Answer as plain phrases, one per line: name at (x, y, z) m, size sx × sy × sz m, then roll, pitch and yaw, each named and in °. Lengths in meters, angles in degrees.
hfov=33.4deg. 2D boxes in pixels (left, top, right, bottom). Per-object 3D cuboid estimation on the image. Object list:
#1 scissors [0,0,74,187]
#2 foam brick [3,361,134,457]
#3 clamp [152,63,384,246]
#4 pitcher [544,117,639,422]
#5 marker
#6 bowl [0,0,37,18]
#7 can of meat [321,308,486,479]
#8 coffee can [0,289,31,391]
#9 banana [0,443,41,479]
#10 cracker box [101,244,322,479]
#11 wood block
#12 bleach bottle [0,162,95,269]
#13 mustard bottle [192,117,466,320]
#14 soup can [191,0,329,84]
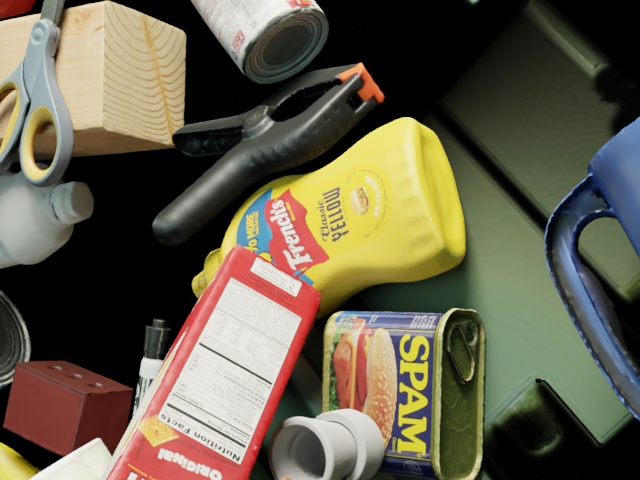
scissors at (-0.178, -0.123, 0.724) m, size 0.096 × 0.016 × 0.202 m, roll 38°, pitch 106°, yaw 26°
foam brick at (-0.186, 0.125, 0.789) m, size 0.078 × 0.052 × 0.051 m, roll 15°, pitch 93°, yaw 32°
clamp at (-0.040, -0.071, 0.713) m, size 0.171 × 0.039 × 0.120 m, roll -29°, pitch 39°, yaw 12°
pitcher at (0.226, 0.043, 0.497) m, size 0.149 × 0.144 × 0.243 m, roll -46°, pitch 62°, yaw 57°
marker at (-0.125, 0.117, 0.771) m, size 0.020 × 0.020 × 0.121 m, roll 8°, pitch 90°, yaw 32°
bowl at (-0.278, -0.198, 0.835) m, size 0.162 × 0.161 × 0.055 m, roll 1°, pitch 110°, yaw 32°
can of meat at (0.049, 0.092, 0.643) m, size 0.084 × 0.057 × 0.102 m, roll -1°, pitch 85°, yaw 34°
coffee can at (-0.313, 0.102, 0.842) m, size 0.140 × 0.102 × 0.103 m, roll -35°, pitch 68°, yaw 24°
banana at (-0.184, 0.189, 0.779) m, size 0.198 × 0.037 × 0.069 m, roll 13°, pitch 135°, yaw 27°
cracker box at (-0.081, 0.130, 0.610) m, size 0.072 × 0.213 × 0.164 m, roll 29°, pitch 128°, yaw -5°
wood block at (-0.210, -0.112, 0.806) m, size 0.206 × 0.090 × 0.091 m, roll -2°, pitch 84°, yaw 31°
bleach bottle at (-0.287, -0.023, 0.860) m, size 0.251 × 0.068 × 0.102 m, roll -8°, pitch 91°, yaw 30°
mustard bottle at (-0.005, 0.001, 0.684) m, size 0.192 × 0.058 × 0.096 m, roll -23°, pitch 67°, yaw 29°
soup can at (-0.047, -0.164, 0.722) m, size 0.069 × 0.068 × 0.102 m, roll -44°, pitch 65°, yaw 21°
